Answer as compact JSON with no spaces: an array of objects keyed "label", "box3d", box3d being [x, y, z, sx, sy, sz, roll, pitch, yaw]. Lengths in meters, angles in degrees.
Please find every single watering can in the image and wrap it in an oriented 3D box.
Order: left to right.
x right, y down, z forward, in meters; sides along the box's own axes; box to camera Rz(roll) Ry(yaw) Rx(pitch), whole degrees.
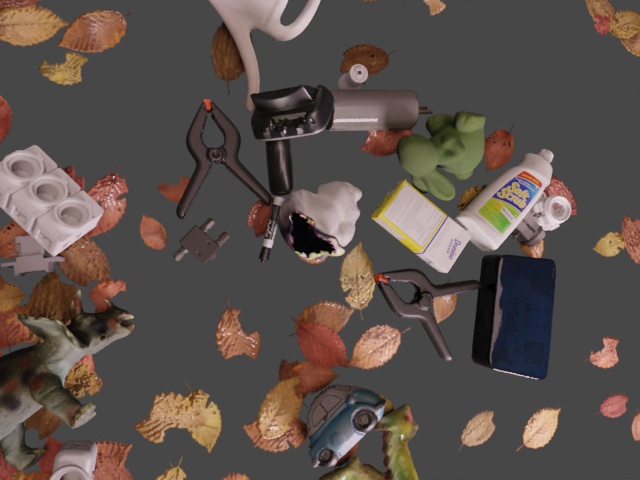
[{"label":"watering can","box3d":[-0.127,-0.424,0.917,0.223,0.104,0.348,26,88,-11]}]

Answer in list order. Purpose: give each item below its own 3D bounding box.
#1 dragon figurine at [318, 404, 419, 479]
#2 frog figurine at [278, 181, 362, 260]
[{"label":"dragon figurine","box3d":[0.093,0.494,0.896,0.243,0.120,0.414,26,77,7]},{"label":"frog figurine","box3d":[0.003,-0.047,0.924,0.137,0.120,0.163,28,44,-2]}]
